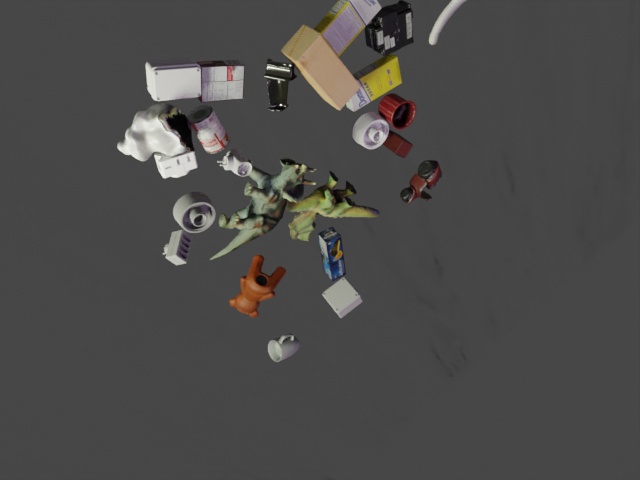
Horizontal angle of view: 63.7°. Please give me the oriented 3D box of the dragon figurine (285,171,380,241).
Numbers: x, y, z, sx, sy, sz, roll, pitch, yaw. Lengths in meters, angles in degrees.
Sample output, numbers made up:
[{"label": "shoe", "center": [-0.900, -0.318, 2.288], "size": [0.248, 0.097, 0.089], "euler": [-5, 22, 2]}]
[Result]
[{"label": "dragon figurine", "center": [0.005, -0.083, 1.653], "size": [0.240, 0.125, 0.406], "euler": [-38, 139, 21]}]

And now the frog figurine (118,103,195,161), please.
[{"label": "frog figurine", "center": [-0.388, -0.246, 1.212], "size": [0.158, 0.125, 0.136], "euler": [-15, 155, 24]}]

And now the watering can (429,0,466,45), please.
[{"label": "watering can", "center": [0.400, -0.719, 1.410], "size": [0.226, 0.106, 0.339], "euler": [-16, 131, -28]}]
